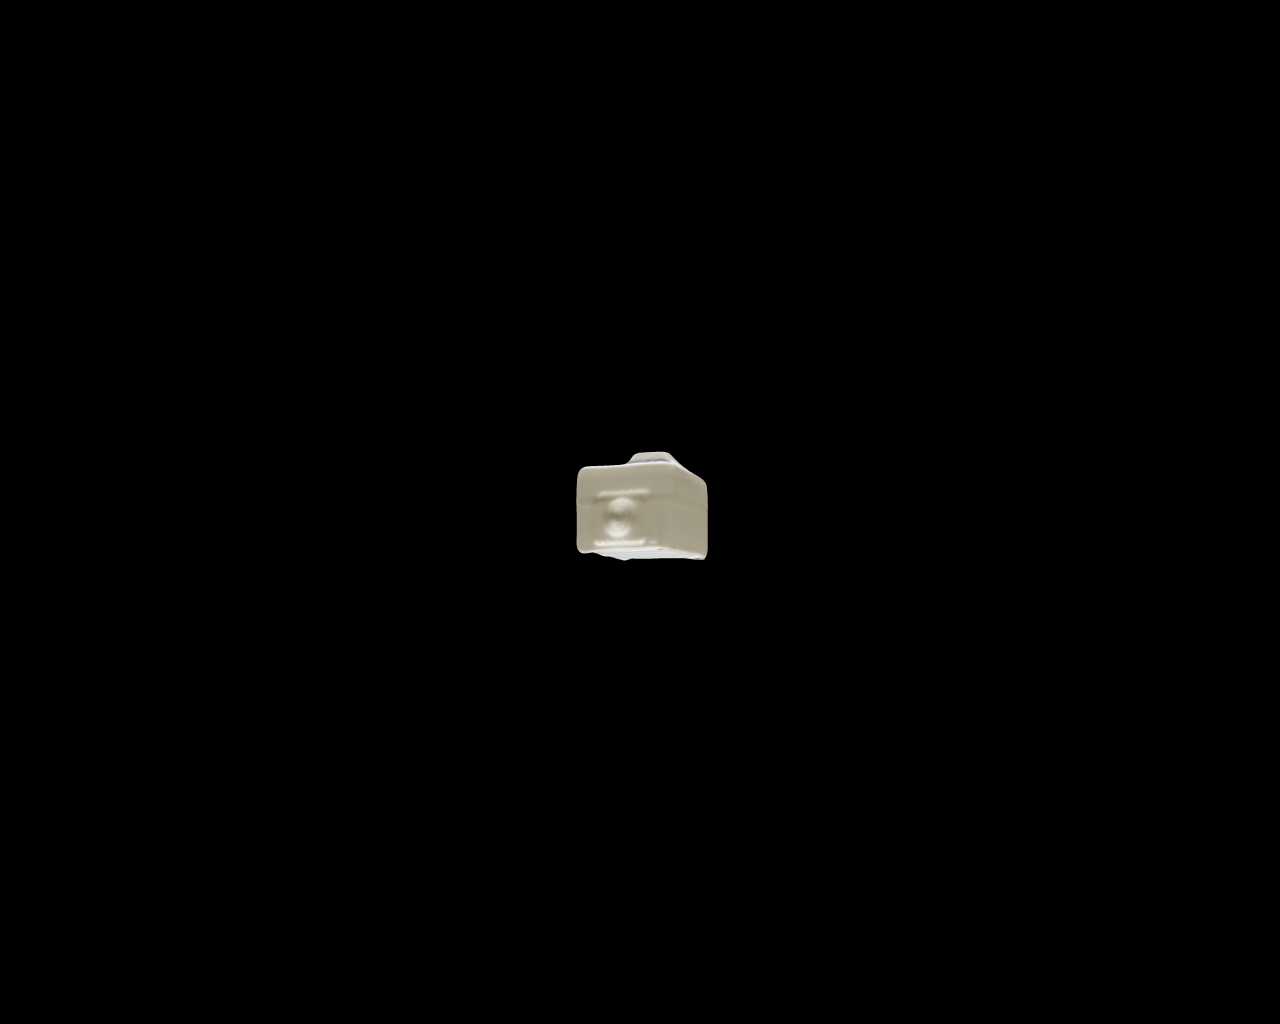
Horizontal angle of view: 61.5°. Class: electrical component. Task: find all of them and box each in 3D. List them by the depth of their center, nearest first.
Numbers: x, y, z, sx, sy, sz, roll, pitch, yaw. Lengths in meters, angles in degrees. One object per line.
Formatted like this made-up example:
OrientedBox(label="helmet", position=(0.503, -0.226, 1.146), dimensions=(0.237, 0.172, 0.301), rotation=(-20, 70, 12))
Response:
OrientedBox(label="electrical component", position=(0.001, -0.003, 0.650), dimensions=(0.062, 0.061, 0.096), rotation=(-2, -7, 19))
